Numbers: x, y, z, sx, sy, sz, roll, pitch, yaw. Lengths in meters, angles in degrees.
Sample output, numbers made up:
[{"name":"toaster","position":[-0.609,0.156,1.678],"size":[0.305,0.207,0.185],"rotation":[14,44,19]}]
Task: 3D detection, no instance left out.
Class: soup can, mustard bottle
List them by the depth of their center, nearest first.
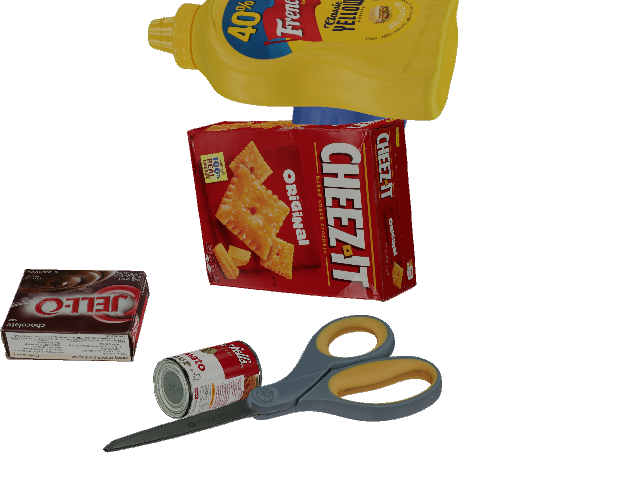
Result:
[{"name":"mustard bottle","position":[-0.014,-0.122,0.661],"size":[0.192,0.096,0.058],"rotation":[6,-41,13]},{"name":"soup can","position":[-0.124,0.152,1.170],"size":[0.102,0.068,0.069],"rotation":[-9,6,-44]}]

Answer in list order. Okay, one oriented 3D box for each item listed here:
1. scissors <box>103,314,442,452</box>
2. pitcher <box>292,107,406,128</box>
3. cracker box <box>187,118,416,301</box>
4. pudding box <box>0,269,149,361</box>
[{"name":"scissors","position":[-0.028,0.084,0.644],"size":[0.201,0.016,0.096],"rotation":[-4,35,-8]},{"name":"pitcher","position":[0.050,-0.204,0.992],"size":[0.145,0.243,0.149],"rotation":[10,16,3]},{"name":"cracker box","position":[-0.021,-0.033,1.033],"size":[0.214,0.164,0.071],"rotation":[4,17,35]},{"name":"pudding box","position":[-0.213,0.065,0.939],"size":[0.113,0.039,0.090],"rotation":[-1,33,1]}]
